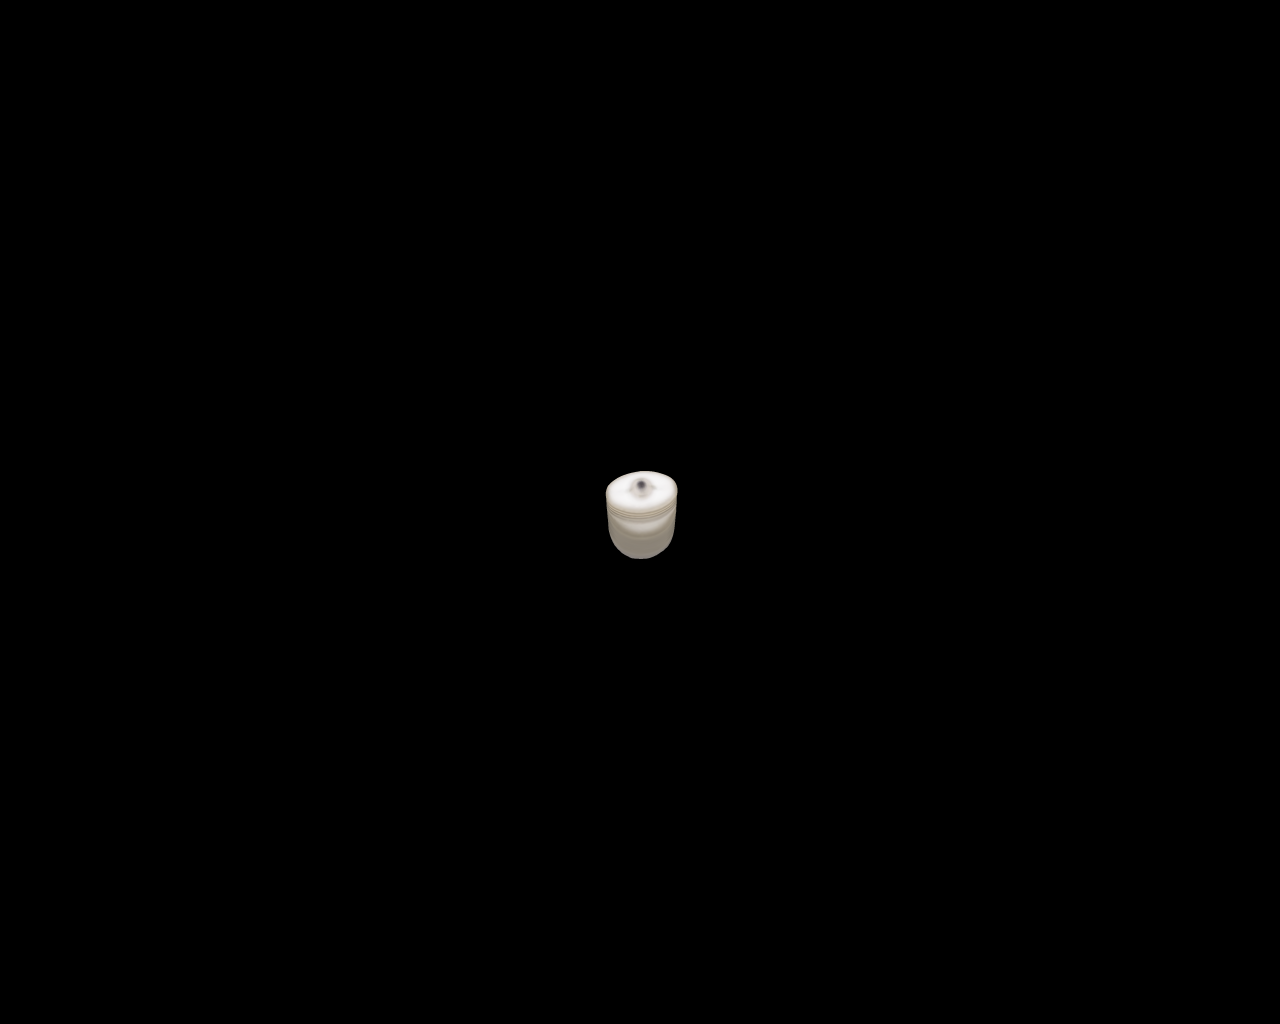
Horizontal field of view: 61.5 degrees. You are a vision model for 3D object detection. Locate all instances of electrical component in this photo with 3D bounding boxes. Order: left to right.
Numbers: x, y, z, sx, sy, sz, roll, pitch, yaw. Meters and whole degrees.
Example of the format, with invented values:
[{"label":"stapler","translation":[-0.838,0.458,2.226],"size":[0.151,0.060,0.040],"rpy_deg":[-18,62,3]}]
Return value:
[{"label":"electrical component","translation":[0.001,-0.003,0.650],"size":[0.043,0.043,0.080],"rpy_deg":[0,-20,0]}]
